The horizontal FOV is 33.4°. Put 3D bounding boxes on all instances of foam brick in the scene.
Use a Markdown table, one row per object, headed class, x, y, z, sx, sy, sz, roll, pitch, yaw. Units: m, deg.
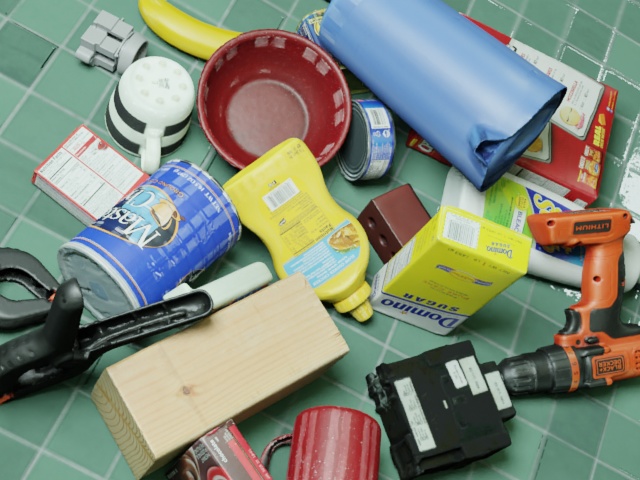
| class | x | y | z | sx | sy | sz | roll | pitch | yaw |
| --- | --- | --- | --- | --- | --- | --- | --- | --- | --- |
| foam brick | 0.085 | -0.009 | 1.112 | 0.051 | 0.053 | 0.078 | -26 | 75 | -28 |

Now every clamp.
| class | x | y | z | sx | sy | sz | roll | pitch | yaw |
| --- | --- | --- | --- | --- | --- | --- | --- | --- | --- |
| clamp | -0.212 | 0.083 | 0.879 | 0.164 | 0.210 | 0.036 | 20 | 47 | -60 |
| clamp | -0.312 | 0.042 | 0.950 | 0.171 | 0.039 | 0.120 | 25 | 60 | -7 |

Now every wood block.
| class | x | y | z | sx | sy | sz | roll | pitch | yaw |
| --- | --- | --- | --- | --- | --- | --- | --- | --- | --- |
| wood block | -0.090 | 0.120 | 0.965 | 0.205 | 0.090 | 0.091 | -26 | 78 | -28 |

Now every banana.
| class | x | y | z | sx | sy | sz | roll | pitch | yaw |
| --- | --- | --- | --- | --- | --- | --- | --- | --- | --- |
| banana | -0.115 | -0.224 | 1.147 | 0.197 | 0.037 | 0.069 | 23 | 70 | -8 |

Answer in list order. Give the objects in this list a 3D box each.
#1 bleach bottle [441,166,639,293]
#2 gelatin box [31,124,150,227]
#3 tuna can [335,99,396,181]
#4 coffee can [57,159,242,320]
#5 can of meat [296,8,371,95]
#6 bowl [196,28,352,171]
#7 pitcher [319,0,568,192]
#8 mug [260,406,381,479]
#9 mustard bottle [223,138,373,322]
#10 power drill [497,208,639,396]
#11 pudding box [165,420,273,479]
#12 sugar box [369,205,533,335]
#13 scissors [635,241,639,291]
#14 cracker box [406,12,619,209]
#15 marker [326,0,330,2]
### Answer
| class | x | y | z | sx | sy | sz | roll | pitch | yaw |
| --- | --- | --- | --- | --- | --- | --- | --- | --- | --- |
| bleach bottle | 0.256 | -0.007 | 1.164 | 0.250 | 0.068 | 0.102 | 17 | 71 | -12 |
| gelatin box | -0.223 | -0.058 | 1.037 | 0.089 | 0.030 | 0.073 | 38 | 60 | -2 |
| tuna can | 0.046 | -0.106 | 1.125 | 0.033 | 0.086 | 0.086 | -5 | 68 | -24 |
| coffee can | -0.156 | 0.005 | 0.987 | 0.103 | 0.103 | 0.140 | 44 | 59 | 4 |
| can of meat | 0.032 | -0.212 | 1.188 | 0.102 | 0.058 | 0.084 | -12 | 68 | -24 |
| bowl | -0.051 | -0.134 | 1.109 | 0.162 | 0.055 | 0.162 | 2 | 77 | -11 |
| pitcher | 0.124 | -0.174 | 1.093 | 0.243 | 0.149 | 0.145 | 42 | 79 | 13 |
| mug | 0.001 | 0.203 | 0.968 | 0.117 | 0.093 | 0.081 | -4 | 55 | 18 |
| mustard bottle | -0.007 | 0.001 | 1.050 | 0.096 | 0.058 | 0.191 | -36 | 102 | -3 |
| power drill | 0.259 | 0.064 | 1.102 | 0.184 | 0.057 | 0.188 | -7 | 97 | -17 |
| pudding box | -0.080 | 0.213 | 0.910 | 0.039 | 0.114 | 0.090 | -30 | 78 | -33 |
| sugar box | 0.121 | 0.034 | 1.032 | 0.093 | 0.176 | 0.048 | 21 | 58 | -9 |
| scissors | 0.418 | 0.076 | 1.212 | 0.096 | 0.016 | 0.202 | -31 | 78 | -25 |
| cracker box | 0.220 | -0.139 | 1.213 | 0.213 | 0.072 | 0.164 | 24 | 59 | -7 |
| marker | 0.044 | -0.265 | 1.239 | 0.121 | 0.020 | 0.020 | 31 | 59 | -4 |
